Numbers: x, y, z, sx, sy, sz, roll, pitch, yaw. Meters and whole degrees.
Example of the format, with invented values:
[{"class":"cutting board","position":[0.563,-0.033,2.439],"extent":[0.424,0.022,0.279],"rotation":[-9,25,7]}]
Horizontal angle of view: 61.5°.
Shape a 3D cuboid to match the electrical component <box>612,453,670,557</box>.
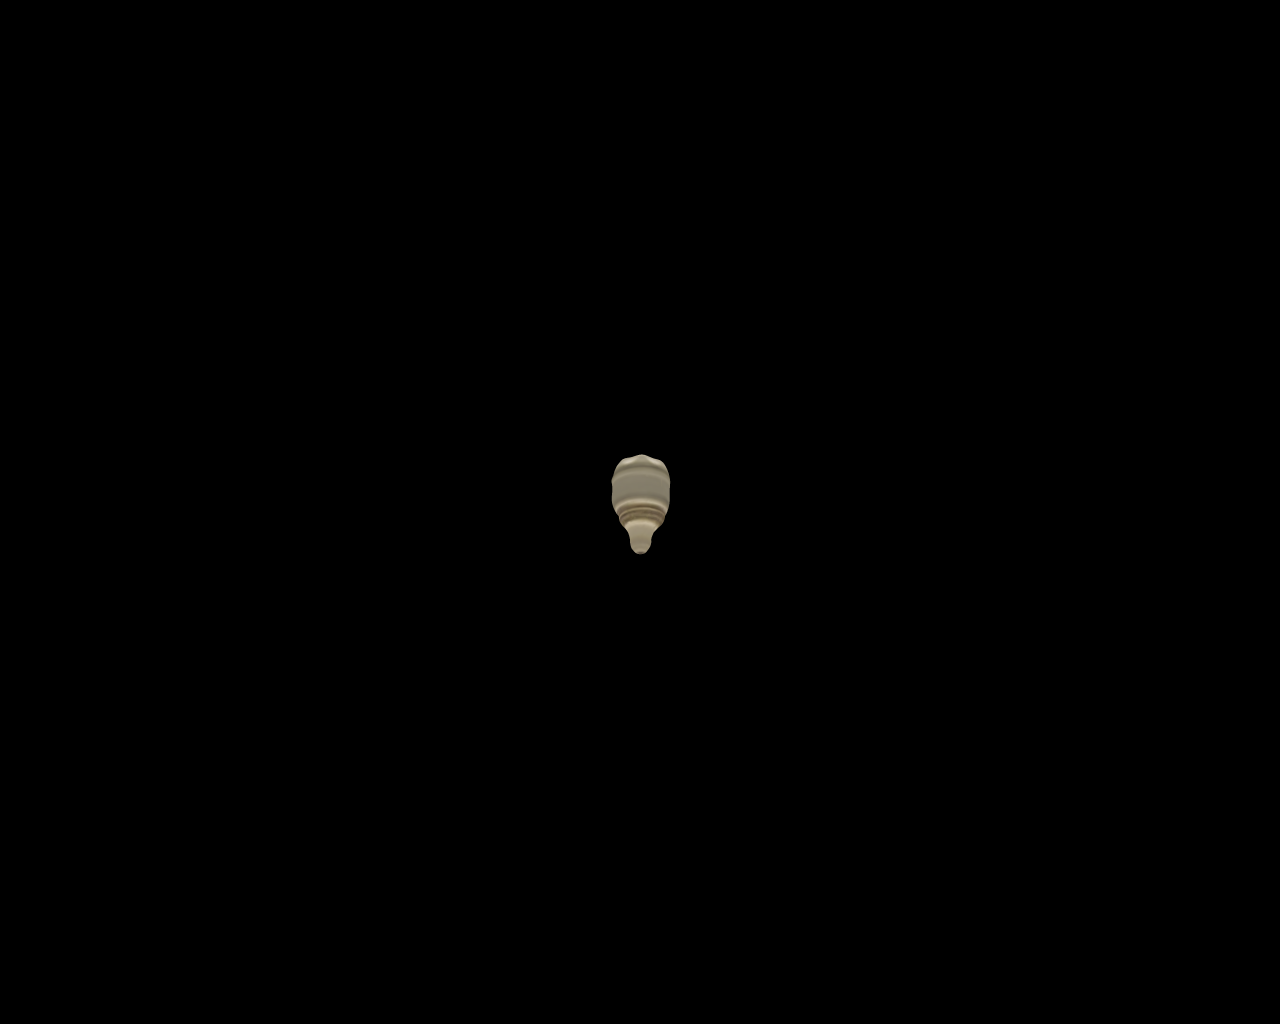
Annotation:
[{"class":"electrical component","position":[0.001,-0.003,0.650],"extent":[0.035,0.061,0.035],"rotation":[0,-26,0]}]
